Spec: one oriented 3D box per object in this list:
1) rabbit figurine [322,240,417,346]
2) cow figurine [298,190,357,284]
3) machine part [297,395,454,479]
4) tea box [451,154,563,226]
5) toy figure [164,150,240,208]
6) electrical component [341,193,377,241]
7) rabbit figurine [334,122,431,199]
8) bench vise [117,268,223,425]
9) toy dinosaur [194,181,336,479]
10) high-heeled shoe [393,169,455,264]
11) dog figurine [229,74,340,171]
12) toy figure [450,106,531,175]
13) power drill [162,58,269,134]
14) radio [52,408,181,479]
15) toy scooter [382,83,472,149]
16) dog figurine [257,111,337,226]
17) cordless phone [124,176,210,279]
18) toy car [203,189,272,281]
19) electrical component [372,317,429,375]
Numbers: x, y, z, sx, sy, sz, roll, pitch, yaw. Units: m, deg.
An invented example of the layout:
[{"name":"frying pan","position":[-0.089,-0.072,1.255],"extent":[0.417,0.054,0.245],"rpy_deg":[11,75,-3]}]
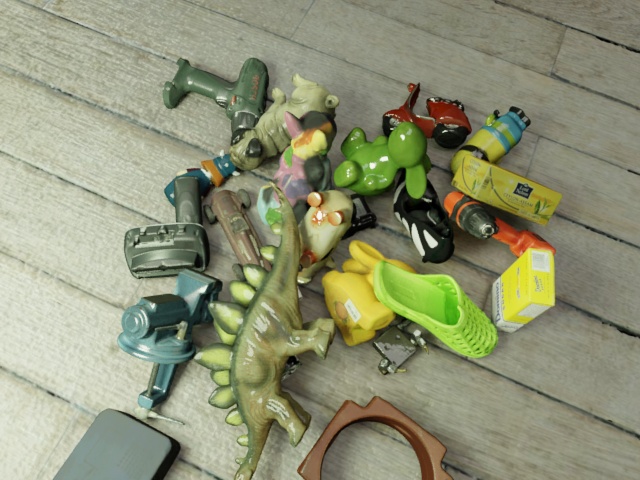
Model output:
[{"name":"rabbit figurine","position":[0.095,0.085,0.951],"extent":[0.173,0.121,0.162],"rpy_deg":[-21,59,-26]},{"name":"cow figurine","position":[-0.002,-0.003,0.937],"extent":[0.086,0.194,0.127],"rpy_deg":[41,32,17]},{"name":"machine part","position":[0.082,0.362,0.827],"extent":[0.201,0.087,0.201],"rpy_deg":[35,68,12]},{"name":"tea box","position":[0.345,-0.094,0.995],"extent":[0.169,0.098,0.068],"rpy_deg":[16,108,-21]},{"name":"toy figure","position":[-0.226,-0.120,1.038],"extent":[0.154,0.064,0.058],"rpy_deg":[-35,45,-18]},{"name":"electrical component","position":[0.039,-0.042,1.023],"extent":[0.119,0.047,0.075],"rpy_deg":[-17,67,-12]},{"name":"rabbit figurine","position":[0.130,-0.138,0.962],"extent":[0.159,0.170,0.121],"rpy_deg":[35,56,-21]},{"name":"bench vise","position":[-0.244,0.168,0.870],"extent":[0.129,0.223,0.240],"rpy_deg":[17,97,10]},{"name":"toy dinosaur","position":[-0.078,0.145,0.834],"extent":[0.199,0.105,0.471],"rpy_deg":[14,79,4]},{"name":"high-heeled shoe","position":[0.193,-0.068,0.988],"extent":[0.086,0.145,0.249],"rpy_deg":[-5,68,-6]},{"name":"dog figurine","position":[-0.067,-0.206,1.011],"extent":[0.121,0.172,0.190],"rpy_deg":[48,53,-22]},{"name":"toy figure","position":[0.333,-0.189,1.060],"extent":[0.180,0.089,0.082],"rpy_deg":[-42,70,4]},{"name":"power drill","position":[-0.212,-0.286,1.103],"extent":[0.207,0.086,0.232],"rpy_deg":[13,67,8]},{"name":"radio","position":[-0.330,0.379,0.809],"extent":[0.131,0.073,0.229],"rpy_deg":[27,66,10]},{"name":"toy scooter","position":[0.225,-0.266,1.117],"extent":[0.184,0.075,0.135],"rpy_deg":[9,65,6]},{"name":"dog figurine","position":[-0.040,-0.129,0.966],"extent":[0.109,0.219,0.191],"rpy_deg":[35,68,16]},{"name":"cordless phone","position":[-0.276,-0.027,0.964],"extent":[0.147,0.088,0.184],"rpy_deg":[-5,77,-5]},{"name":"toy car","position":[-0.146,-0.010,0.999],"extent":[0.089,0.053,0.202],"rpy_deg":[-23,68,-15]},{"name":"electrical component","position":[0.137,0.186,0.928],"extent":[0.102,0.045,0.078],"rpy_deg":[-31,73,-15]}]
